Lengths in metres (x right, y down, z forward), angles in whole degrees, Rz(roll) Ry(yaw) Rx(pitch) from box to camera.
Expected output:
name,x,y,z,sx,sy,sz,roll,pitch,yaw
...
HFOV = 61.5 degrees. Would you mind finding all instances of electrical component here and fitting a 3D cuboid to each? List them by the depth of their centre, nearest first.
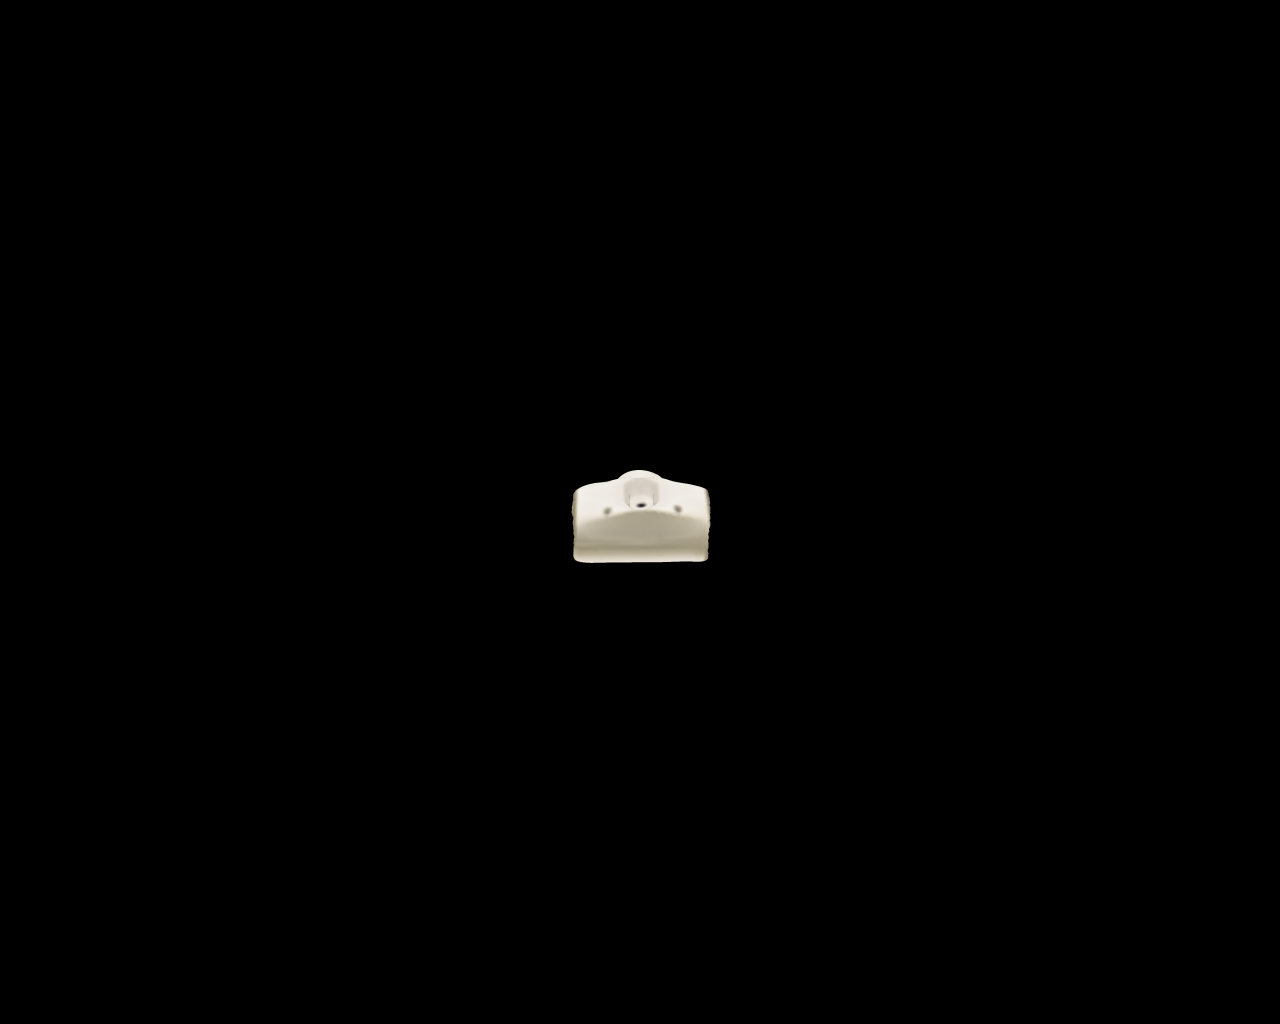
name,x,y,z,sx,sy,sz,roll,pitch,yaw
electrical component,0.001,-0.003,0.650,0.077,0.043,0.079,0,32,0
